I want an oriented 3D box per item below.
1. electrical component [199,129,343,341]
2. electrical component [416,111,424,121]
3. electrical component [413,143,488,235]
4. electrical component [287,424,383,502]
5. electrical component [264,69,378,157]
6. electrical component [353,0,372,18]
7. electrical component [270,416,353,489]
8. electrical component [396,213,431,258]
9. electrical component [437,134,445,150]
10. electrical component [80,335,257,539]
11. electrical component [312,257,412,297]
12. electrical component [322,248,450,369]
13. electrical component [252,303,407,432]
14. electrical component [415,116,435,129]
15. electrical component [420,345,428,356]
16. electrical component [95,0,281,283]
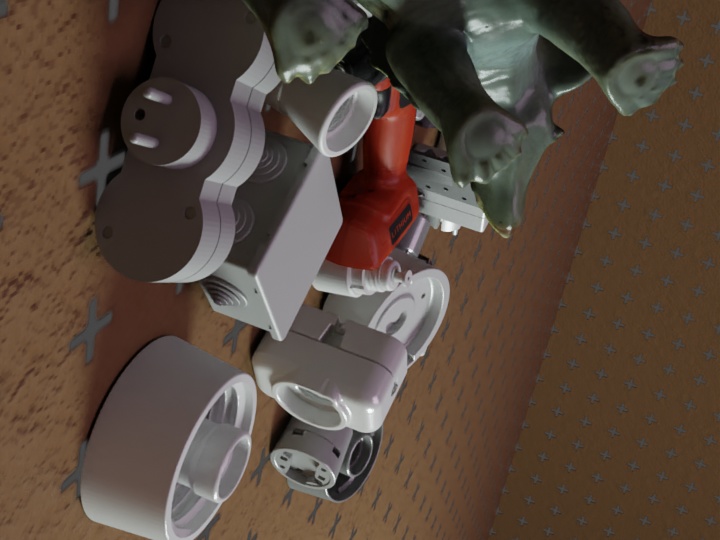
[{"bbox_3d":[-0.053,-0.021,0.606,0.099,0.048,0.099,79,34,-62],"label":"electrical component"},{"bbox_3d":[0.041,-0.145,0.812,0.035,0.035,0.061,47,61,-73],"label":"electrical component"},{"bbox_3d":[0.078,-0.060,0.953,0.075,0.083,0.047,91,24,-49],"label":"electrical component"},{"bbox_3d":[-0.025,0.150,0.934,0.099,0.064,0.099,-36,135,-47],"label":"electrical component"},{"bbox_3d":[-0.029,-0.095,0.567,0.044,0.065,0.044,-42,154,-25],"label":"electrical component"},{"bbox_3d":[-0.010,-0.163,0.593,0.062,0.043,0.043,3,106,-73],"label":"electrical component"},{"bbox_3d":[-0.037,0.139,0.853,0.055,0.055,0.047,90,21,-50],"label":"electrical component"},{"bbox_3d":[0.031,-0.019,0.921,0.040,0.040,0.078,58,54,-71],"label":"electrical component"},{"bbox_3d":[0.101,-0.116,1.039,0.079,0.044,0.077,-40,146,-62],"label":"electrical component"},{"bbox_3d":[-0.094,0.096,0.582,0.108,0.060,0.108,19,90,-75],"label":"electrical component"},{"bbox_3d":[0.000,0.000,0.776,0.040,0.078,0.040,-31,126,-56],"label":"electrical component"},{"bbox_3d":[0.014,0.031,0.867,0.108,0.060,0.108,-35,144,-31],"label":"electrical component"},{"bbox_3d":[-0.022,0.069,0.735,0.053,0.095,0.059,86,27,-55],"label":"electrical component"},{"bbox_3d":[0.058,-0.148,0.871,0.035,0.035,0.061,-44,147,-59],"label":"electrical component"},{"bbox_3d":[0.037,0.026,0.947,0.047,0.066,0.076,58,53,-71],"label":"electrical component"},{"bbox_3d":[-0.078,-0.061,0.463,0.074,0.052,0.138,3,106,-74],"label":"electrical component"}]
